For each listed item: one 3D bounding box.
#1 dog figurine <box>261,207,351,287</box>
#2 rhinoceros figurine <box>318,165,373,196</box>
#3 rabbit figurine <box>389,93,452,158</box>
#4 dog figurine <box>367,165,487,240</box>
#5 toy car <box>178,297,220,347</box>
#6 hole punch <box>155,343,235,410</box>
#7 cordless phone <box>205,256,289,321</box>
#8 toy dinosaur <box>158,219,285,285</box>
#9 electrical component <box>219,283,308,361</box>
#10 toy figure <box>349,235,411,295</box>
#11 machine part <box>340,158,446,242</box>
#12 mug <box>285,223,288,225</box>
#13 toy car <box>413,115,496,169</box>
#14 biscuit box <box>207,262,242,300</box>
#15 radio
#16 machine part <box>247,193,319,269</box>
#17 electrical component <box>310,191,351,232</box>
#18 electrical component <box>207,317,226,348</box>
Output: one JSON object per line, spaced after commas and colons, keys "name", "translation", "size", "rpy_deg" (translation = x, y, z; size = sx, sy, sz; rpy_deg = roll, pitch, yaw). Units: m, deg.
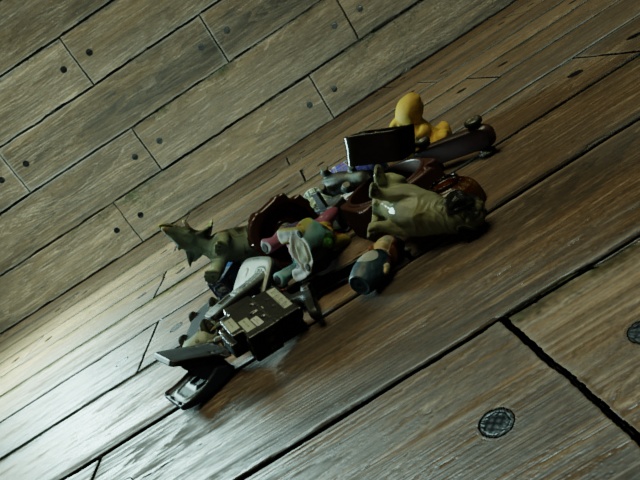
{"name": "dog figurine", "translation": [-0.002, -0.003, 1.089], "size": [0.192, 0.108, 0.219], "rpy_deg": [-22, 6, 46]}
{"name": "rhinoceros figurine", "translation": [0.085, -0.138, 1.324], "size": [0.191, 0.112, 0.073], "rpy_deg": [-1, 68, 26]}
{"name": "rabbit figurine", "translation": [0.246, -0.290, 1.378], "size": [0.162, 0.173, 0.122], "rpy_deg": [-17, 26, 32]}
{"name": "dog figurine", "translation": [0.184, -0.059, 0.936], "size": [0.191, 0.121, 0.172], "rpy_deg": [4, 32, 8]}
{"name": "toy car", "translation": [-0.253, 0.186, 1.163], "size": [0.073, 0.056, 0.202], "rpy_deg": [-37, 15, 8]}
{"name": "hole punch", "translation": [-0.218, 0.234, 0.943], "size": [0.116, 0.092, 0.142], "rpy_deg": [-8, -1, -32]}
{"name": "cordless phone", "translation": [-0.169, 0.113, 1.114], "size": [0.184, 0.088, 0.147], "rpy_deg": [-35, 16, -31]}
{"name": "toy dinosaur", "translation": [-0.181, 0.004, 1.321], "size": [0.405, 0.131, 0.192], "rpy_deg": [-6, 25, -12]}
{"name": "electrical component", "translation": [-0.105, 0.145, 0.933], "size": [0.134, 0.058, 0.115], "rpy_deg": [-29, 31, -19]}
{"name": "toy figure", "translation": [0.105, 0.034, 0.935], "size": [0.064, 0.057, 0.154], "rpy_deg": [22, 44, 22]}
{"name": "machine part", "translation": [0.156, -0.091, 1.135], "size": [0.201, 0.087, 0.201], "rpy_deg": [-38, 18, -10]}
{"name": "mug", "translation": [-0.091, -0.040, 1.443], "size": [0.107, 0.081, 0.109], "rpy_deg": [-56, -25, 11]}
{"name": "toy car", "translation": [0.299, -0.209, 1.199], "size": [0.202, 0.089, 0.053], "rpy_deg": [-16, 24, 48]}
{"name": "biscuit box", "translation": [-0.220, 0.078, 1.389], "size": [0.059, 0.062, 0.203], "rpy_deg": [-26, 19, 22]}
{"name": "radio", "translation": [0.143, -0.222, 1.248], "size": [0.131, 0.073, 0.229], "rpy_deg": [-4, 12, 19]}
{"name": "machine part", "translation": [-0.076, -0.017, 1.210], "size": [0.179, 0.179, 0.056], "rpy_deg": [-37, 14, -13]}
{"name": "electrical component", "translation": [0.027, -0.072, 1.261], "size": [0.048, 0.119, 0.075], "rpy_deg": [-45, 18, -33]}
{"name": "electrical component", "translation": [-0.175, 0.180, 1.051], "size": [0.078, 0.045, 0.102], "rpy_deg": [-33, 17, 6]}
